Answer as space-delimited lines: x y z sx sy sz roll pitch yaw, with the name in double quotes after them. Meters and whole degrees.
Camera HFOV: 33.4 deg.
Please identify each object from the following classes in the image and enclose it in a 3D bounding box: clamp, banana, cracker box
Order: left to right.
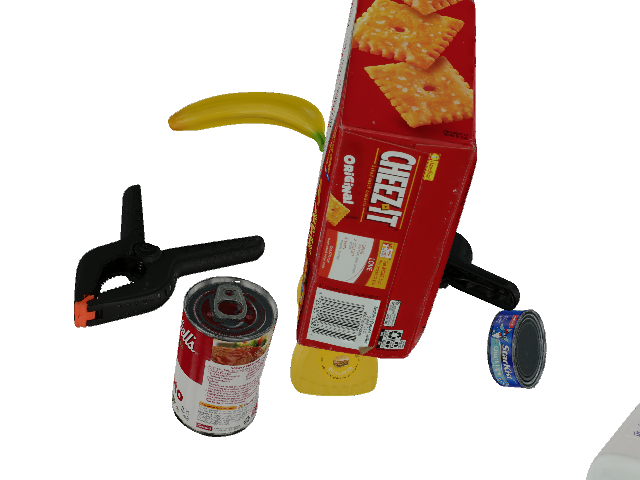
-0.176 0.015 1.034 0.165 0.036 0.209 26 38 23 "clamp"
-0.077 -0.145 1.235 0.198 0.037 0.069 8 41 16 "banana"
0.041 -0.066 0.598 0.072 0.213 0.164 10 -44 -1 "cracker box"
0.114 0.026 0.967 0.120 0.039 0.171 0 28 4 "clamp"

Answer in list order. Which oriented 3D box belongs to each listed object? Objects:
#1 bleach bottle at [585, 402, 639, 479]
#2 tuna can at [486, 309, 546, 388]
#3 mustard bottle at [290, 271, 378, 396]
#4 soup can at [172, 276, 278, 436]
0.249 0.106 0.628 0.103 0.068 0.250 19 29 32 "bleach bottle"
0.214 0.117 1.162 0.034 0.086 0.086 -1 -1 34 "tuna can"
0.021 0.074 1.177 0.096 0.192 0.058 2 14 -12 "mustard bottle"
-0.072 0.086 0.788 0.068 0.102 0.068 8 37 -6 "soup can"
